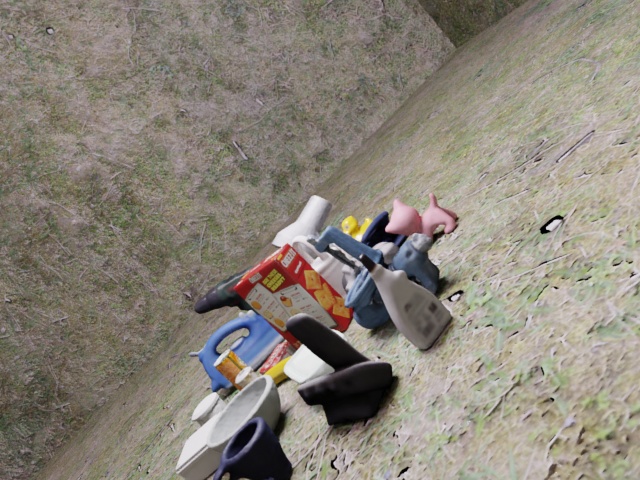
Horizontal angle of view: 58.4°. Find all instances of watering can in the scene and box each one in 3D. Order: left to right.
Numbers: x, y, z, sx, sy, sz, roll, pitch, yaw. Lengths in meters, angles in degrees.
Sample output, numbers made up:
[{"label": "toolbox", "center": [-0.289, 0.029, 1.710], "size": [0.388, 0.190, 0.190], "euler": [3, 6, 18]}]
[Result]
[{"label": "watering can", "center": [0.016, 0.057, 1.303], "size": [0.100, 0.194, 0.173], "euler": [-33, 15, 45]}]

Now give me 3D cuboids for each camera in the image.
[{"label": "camera", "center": [0.099, 0.070, 1.199], "size": [0.143, 0.101, 0.136], "euler": [-46, 11, -14]}]

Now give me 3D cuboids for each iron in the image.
[{"label": "iron", "center": [-0.205, 0.263, 1.472], "size": [0.258, 0.141, 0.118], "euler": [-44, 11, 0]}]

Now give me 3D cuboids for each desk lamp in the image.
[{"label": "desk lamp", "center": [0.013, 0.005, 1.462], "size": [0.203, 0.213, 0.117], "euler": [-46, 11, -11]}]

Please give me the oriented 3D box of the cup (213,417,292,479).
[{"label": "cup", "center": [-0.098, 0.346, 0.874], "size": [0.118, 0.095, 0.091], "euler": [-49, 12, -26]}]

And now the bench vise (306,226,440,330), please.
[{"label": "bench vise", "center": [0.095, 0.035, 1.026], "size": [0.207, 0.220, 0.121], "euler": [-42, 11, 11]}]

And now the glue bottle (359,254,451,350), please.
[{"label": "glue bottle", "center": [0.120, 0.083, 0.869], "size": [0.078, 0.173, 0.037], "euler": [-48, 12, -20]}]

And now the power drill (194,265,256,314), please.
[{"label": "power drill", "center": [-0.201, 0.185, 1.580], "size": [0.229, 0.208, 0.075], "euler": [-42, 11, 8]}]

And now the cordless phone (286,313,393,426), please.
[{"label": "cordless phone", "center": [0.005, 0.185, 0.871], "size": [0.147, 0.185, 0.094], "euler": [-34, 15, 42]}]

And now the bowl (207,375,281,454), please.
[{"label": "bowl", "center": [-0.128, 0.339, 1.068], "size": [0.167, 0.075, 0.167], "euler": [-42, 11, 10]}]

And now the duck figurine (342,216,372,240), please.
[{"label": "duck figurine", "center": [0.103, -0.031, 1.617], "size": [0.105, 0.086, 0.077], "euler": [-46, 11, -14]}]

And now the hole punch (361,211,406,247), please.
[{"label": "hole punch", "center": [0.135, -0.003, 1.376], "size": [0.109, 0.091, 0.101], "euler": [-49, 12, -24]}]

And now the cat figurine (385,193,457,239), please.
[{"label": "cat figurine", "center": [0.205, -0.045, 1.206], "size": [0.127, 0.118, 0.067], "euler": [-39, 12, 24]}]
